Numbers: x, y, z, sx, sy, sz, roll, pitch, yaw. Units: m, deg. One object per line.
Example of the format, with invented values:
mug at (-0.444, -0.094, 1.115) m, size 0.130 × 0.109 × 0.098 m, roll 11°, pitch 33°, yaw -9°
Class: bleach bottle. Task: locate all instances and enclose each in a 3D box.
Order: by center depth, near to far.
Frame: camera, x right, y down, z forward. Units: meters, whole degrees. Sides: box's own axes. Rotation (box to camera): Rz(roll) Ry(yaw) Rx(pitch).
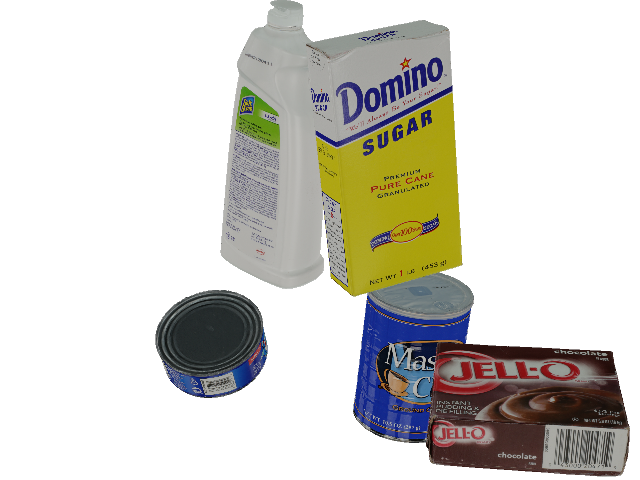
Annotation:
bleach bottle at (-0.036, -0.088, 0.967) m, size 0.103 × 0.251 × 0.067 m, roll 24°, pitch 31°, yaw 31°

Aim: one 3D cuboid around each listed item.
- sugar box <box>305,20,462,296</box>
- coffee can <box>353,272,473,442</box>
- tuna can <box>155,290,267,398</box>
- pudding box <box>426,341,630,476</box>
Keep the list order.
sugar box at (0.047, -0.057, 0.745) m, size 0.093 × 0.176 × 0.048 m, roll -16°, pitch 27°, yaw -19°
coffee can at (0.090, 0.111, 1.046) m, size 0.103 × 0.140 × 0.103 m, roll 5°, pitch 22°, yaw -2°
tuna can at (-0.085, 0.082, 0.845) m, size 0.086 × 0.086 × 0.034 m, roll 0°, pitch -44°, yaw 9°
pudding box at (0.123, 0.099, 0.642) m, size 0.113 × 0.039 × 0.090 m, roll 4°, pitch 24°, yaw 7°
